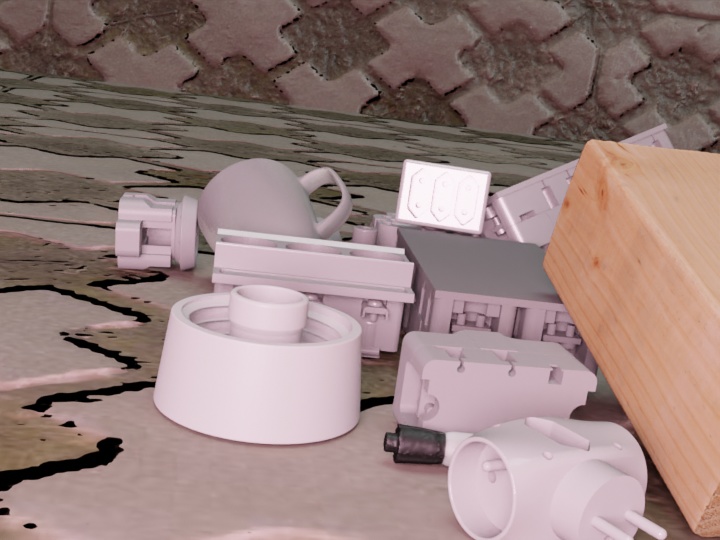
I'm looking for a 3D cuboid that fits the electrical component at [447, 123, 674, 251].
[{"bbox_3d":[0.173,-0.050,0.904,0.186,0.060,0.105,-23,-6,-27],"label":"electrical component"}]

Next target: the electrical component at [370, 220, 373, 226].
[{"bbox_3d":[0.058,-0.022,0.948,0.077,0.043,0.079,1,14,-28],"label":"electrical component"}]

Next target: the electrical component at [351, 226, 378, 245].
[{"bbox_3d":[0.000,0.000,0.771,0.048,0.062,0.048,8,12,-2],"label":"electrical component"}]

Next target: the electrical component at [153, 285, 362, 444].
[{"bbox_3d":[-0.050,0.041,0.557,0.108,0.060,0.108,7,12,-2],"label":"electrical component"}]

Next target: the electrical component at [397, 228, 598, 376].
[{"bbox_3d":[0.083,0.025,0.715,0.105,0.060,0.186,6,13,-6],"label":"electrical component"}]

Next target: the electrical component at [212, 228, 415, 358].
[{"bbox_3d":[-0.033,0.015,0.682,0.121,0.063,0.078,6,12,-7],"label":"electrical component"}]

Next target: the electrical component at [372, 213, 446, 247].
[{"bbox_3d":[0.035,-0.009,0.846,0.058,0.057,0.078,6,13,-9],"label":"electrical component"}]

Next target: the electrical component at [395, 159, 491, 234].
[{"bbox_3d":[0.065,-0.057,0.831,0.066,0.047,0.077,9,6,5],"label":"electrical component"}]

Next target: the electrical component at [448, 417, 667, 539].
[{"bbox_3d":[0.091,0.094,0.447,0.077,0.043,0.079,0,15,-34],"label":"electrical component"}]

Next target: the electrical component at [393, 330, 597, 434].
[{"bbox_3d":[0.067,0.063,0.555,0.089,0.050,0.055,5,13,-11],"label":"electrical component"}]

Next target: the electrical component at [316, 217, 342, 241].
[{"bbox_3d":[-0.039,-0.016,0.859,0.045,0.045,0.055,8,13,3],"label":"electrical component"}]

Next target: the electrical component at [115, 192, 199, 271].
[{"bbox_3d":[-0.153,-0.029,0.819,0.057,0.058,0.078,3,13,-6],"label":"electrical component"}]
